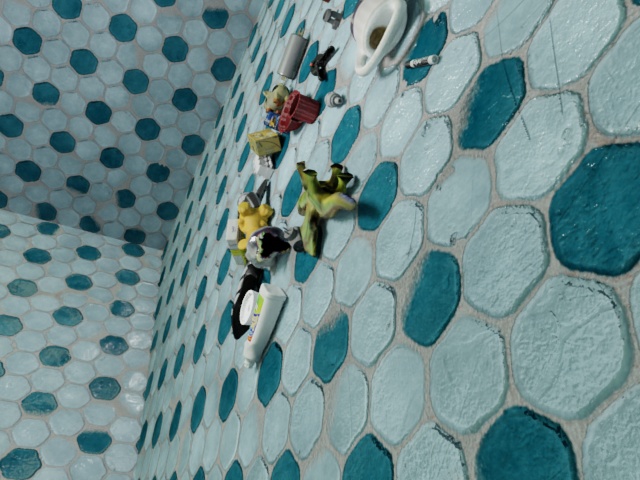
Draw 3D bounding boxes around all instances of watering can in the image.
[{"bbox_3d":[0.171,-0.580,1.287,0.341,0.103,0.229,-61,25,26],"label":"watering can"}]

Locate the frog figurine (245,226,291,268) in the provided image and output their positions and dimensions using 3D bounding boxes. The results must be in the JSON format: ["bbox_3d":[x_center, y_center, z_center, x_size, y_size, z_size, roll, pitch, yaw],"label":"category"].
[{"bbox_3d":[-0.172,0.023,1.623,0.139,0.122,0.158,-44,5,-19],"label":"frog figurine"}]

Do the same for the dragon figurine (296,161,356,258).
[{"bbox_3d":[0.004,-0.068,1.346,0.418,0.122,0.238,-117,31,-62],"label":"dragon figurine"}]
